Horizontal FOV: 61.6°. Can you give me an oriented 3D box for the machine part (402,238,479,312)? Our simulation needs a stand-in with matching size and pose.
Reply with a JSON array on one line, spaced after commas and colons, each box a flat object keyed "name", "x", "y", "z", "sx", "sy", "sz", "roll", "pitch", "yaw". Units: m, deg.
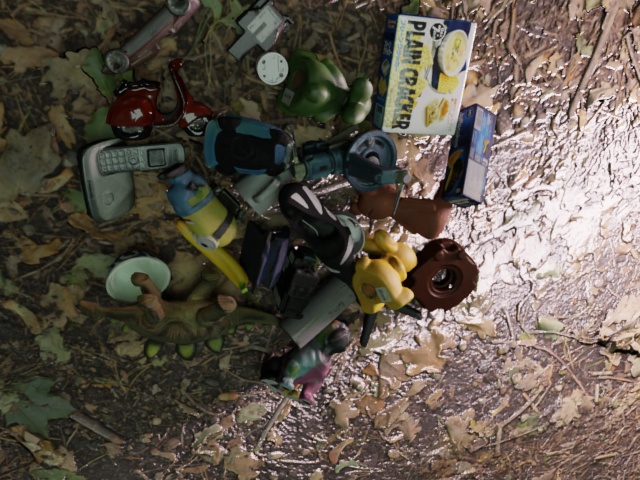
[{"name": "machine part", "x": 0.284, "y": 0.086, "z": 1.257, "sx": 0.179, "sy": 0.056, "sz": 0.179, "roll": -6, "pitch": 117, "yaw": -12}]

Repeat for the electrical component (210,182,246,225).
[{"name": "electrical component", "x": -0.193, "y": -0.070, "z": 1.064, "sx": 0.078, "sy": 0.045, "sz": 0.102, "roll": -35, "pitch": 118, "yaw": 1}]

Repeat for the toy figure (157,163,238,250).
[{"name": "toy figure", "x": -0.222, "y": -0.061, "z": 0.996, "sx": 0.089, "sy": 0.082, "sz": 0.180, "roll": -29, "pitch": 116, "yaw": -5}]

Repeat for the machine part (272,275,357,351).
[{"name": "machine part", "x": -0.005, "y": 0.156, "z": 1.179, "sx": 0.243, "sy": 0.079, "sz": 0.079, "roll": -39, "pitch": 119, "yaw": -11}]

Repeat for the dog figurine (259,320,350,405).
[{"name": "dog figurine", "x": -0.024, "y": 0.257, "z": 1.237, "sx": 0.108, "sy": 0.192, "sz": 0.219, "roll": 44, "pitch": 63, "yaw": -24}]

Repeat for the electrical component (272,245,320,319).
[{"name": "electrical component", "x": -0.050, "y": 0.082, "z": 1.134, "sx": 0.058, "sy": 0.115, "sz": 0.134, "roll": 14, "pitch": 112, "yaw": -22}]

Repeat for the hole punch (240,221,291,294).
[{"name": "hole punch", "x": -0.102, "y": 0.031, "z": 1.101, "sx": 0.092, "sy": 0.116, "sz": 0.142, "roll": 9, "pitch": 112, "yaw": -27}]

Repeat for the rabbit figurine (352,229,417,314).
[{"name": "rabbit figurine", "x": 0.142, "y": 0.058, "z": 1.173, "sx": 0.173, "sy": 0.122, "sz": 0.162, "roll": -36, "pitch": 93, "yaw": -39}]

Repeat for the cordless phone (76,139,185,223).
[{"name": "cordless phone", "x": -0.339, "y": -0.115, "z": 0.986, "sx": 0.184, "sy": 0.089, "sz": 0.146, "roll": -7, "pitch": 116, "yaw": -16}]

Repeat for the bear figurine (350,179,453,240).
[{"name": "bear figurine", "x": 0.174, "y": -0.080, "z": 1.133, "sx": 0.196, "sy": 0.132, "sz": 0.120, "roll": 23, "pitch": 146, "yaw": 6}]

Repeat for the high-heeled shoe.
[{"name": "high-heeled shoe", "x": -0.002, "y": -0.003, "z": 1.050, "sx": 0.086, "sy": 0.145, "sz": 0.248, "roll": -22, "pitch": 102, "yaw": 23}]

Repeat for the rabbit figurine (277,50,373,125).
[{"name": "rabbit figurine", "x": 0.033, "y": -0.269, "z": 0.986, "sx": 0.170, "sy": 0.159, "sz": 0.121, "roll": 7, "pitch": 103, "yaw": -34}]

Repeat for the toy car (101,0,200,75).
[{"name": "toy car", "x": -0.279, "y": -0.338, "z": 0.890, "sx": 0.202, "sy": 0.089, "sz": 0.053, "roll": -41, "pitch": 114, "yaw": 5}]

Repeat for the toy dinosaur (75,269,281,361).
[{"name": "toy dinosaur", "x": -0.249, "y": 0.158, "z": 1.107, "sx": 0.471, "sy": 0.105, "sz": 0.198, "roll": 7, "pitch": 133, "yaw": -26}]

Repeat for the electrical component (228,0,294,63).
[{"name": "electrical component", "x": -0.111, "y": -0.366, "z": 0.944, "sx": 0.074, "sy": 0.048, "sz": 0.119, "roll": 38, "pitch": 101, "yaw": -26}]

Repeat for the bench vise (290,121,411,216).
[{"name": "bench vise", "x": 0.069, "y": -0.141, "z": 1.002, "sx": 0.223, "sy": 0.241, "sz": 0.128, "roll": -5, "pitch": 113, "yaw": -30}]

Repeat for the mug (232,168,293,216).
[{"name": "mug", "x": -0.104, "y": -0.110, "z": 1.040, "sx": 0.107, "sy": 0.110, "sz": 0.080, "roll": -45, "pitch": 105, "yaw": -5}]

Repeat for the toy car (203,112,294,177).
[{"name": "toy car", "x": -0.131, "y": -0.181, "z": 0.994, "sx": 0.162, "sy": 0.103, "sz": 0.109, "roll": 4, "pitch": 119, "yaw": -6}]

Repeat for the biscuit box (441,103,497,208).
[{"name": "biscuit box", "x": 0.301, "y": -0.170, "z": 1.085, "sx": 0.059, "sy": 0.063, "sz": 0.202, "roll": 20, "pitch": 74, "yaw": -27}]

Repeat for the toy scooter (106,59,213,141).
[{"name": "toy scooter", "x": -0.283, "y": -0.247, "z": 0.941, "sx": 0.184, "sy": 0.075, "sz": 0.135, "roll": -7, "pitch": 116, "yaw": -15}]
